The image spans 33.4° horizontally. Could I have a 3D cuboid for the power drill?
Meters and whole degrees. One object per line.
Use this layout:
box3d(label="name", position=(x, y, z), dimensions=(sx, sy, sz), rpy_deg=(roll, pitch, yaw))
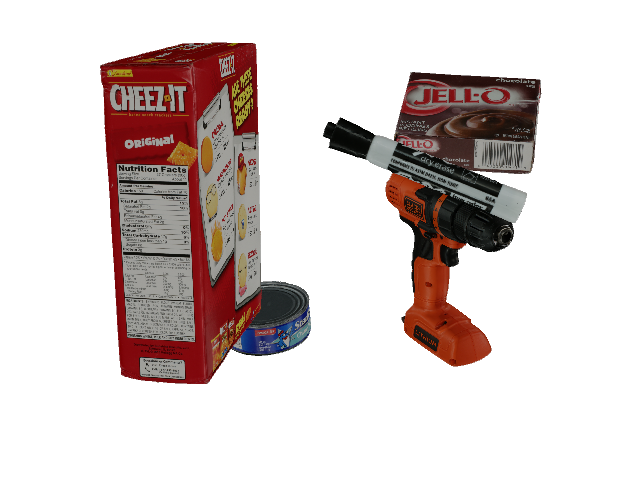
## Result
box3d(label="power drill", position=(0.134, 0.030, 1.088), dimensions=(0.057, 0.188, 0.185), rpy_deg=(-15, 25, -23))

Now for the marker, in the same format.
box3d(label="marker", position=(0.058, -0.041, 0.611), dimensions=(0.121, 0.020, 0.020), rpy_deg=(23, 2, 5))

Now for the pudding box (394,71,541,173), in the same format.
box3d(label="pudding box", position=(0.122, -0.098, 0.881), dimensions=(0.113, 0.039, 0.090), rpy_deg=(7, 44, 10))

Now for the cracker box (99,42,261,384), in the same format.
box3d(label="cracker box", position=(-0.094, -0.027, 0.759), dimensions=(0.072, 0.214, 0.164), rpy_deg=(2, 15, 10))

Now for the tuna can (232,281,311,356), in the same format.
box3d(label="tuna can", position=(-0.052, 0.072, 0.996), dimensions=(0.086, 0.034, 0.086), rpy_deg=(-5, 25, 2))
